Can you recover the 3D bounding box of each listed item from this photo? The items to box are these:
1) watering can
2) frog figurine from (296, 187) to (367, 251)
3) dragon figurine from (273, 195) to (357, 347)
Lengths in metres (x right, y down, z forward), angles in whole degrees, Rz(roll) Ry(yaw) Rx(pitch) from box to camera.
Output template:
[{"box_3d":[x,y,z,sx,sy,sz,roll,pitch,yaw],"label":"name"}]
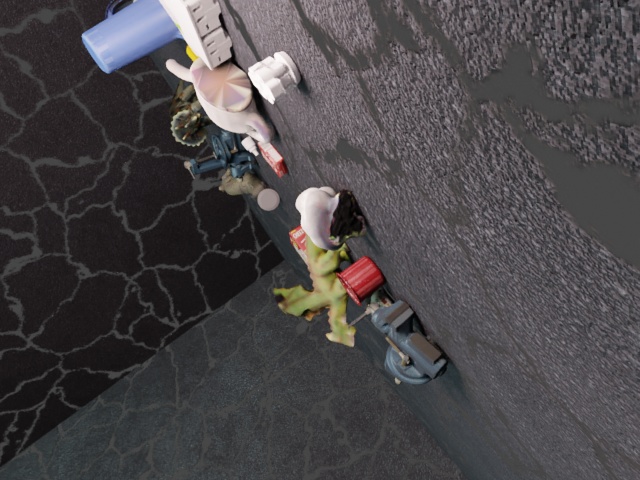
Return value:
[{"box_3d":[-0.247,-0.346,1.187,0.349,0.105,0.222,38,171,5],"label":"watering can"},{"box_3d":[0.003,-0.052,1.027,0.135,0.123,0.161,36,172,-37],"label":"frog figurine"},{"box_3d":[-0.015,0.105,1.379,0.409,0.243,0.122,52,176,-3],"label":"dragon figurine"}]
